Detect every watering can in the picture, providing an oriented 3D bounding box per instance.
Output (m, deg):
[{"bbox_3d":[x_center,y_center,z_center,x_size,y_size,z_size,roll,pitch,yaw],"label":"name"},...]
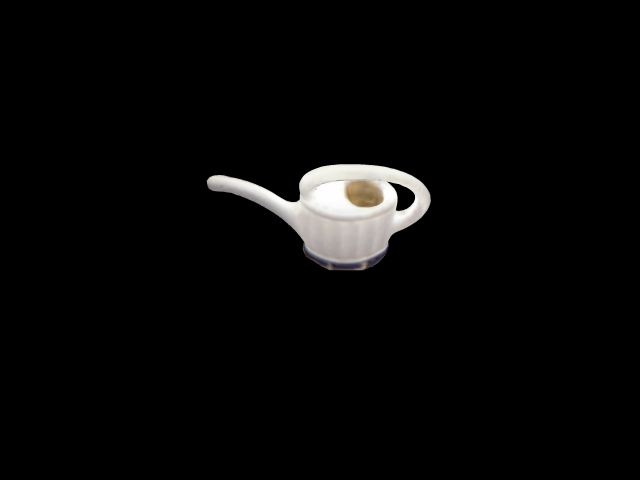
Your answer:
[{"bbox_3d":[0.003,-0.043,0.850,0.348,0.106,0.219,0,-38,0],"label":"watering can"}]
